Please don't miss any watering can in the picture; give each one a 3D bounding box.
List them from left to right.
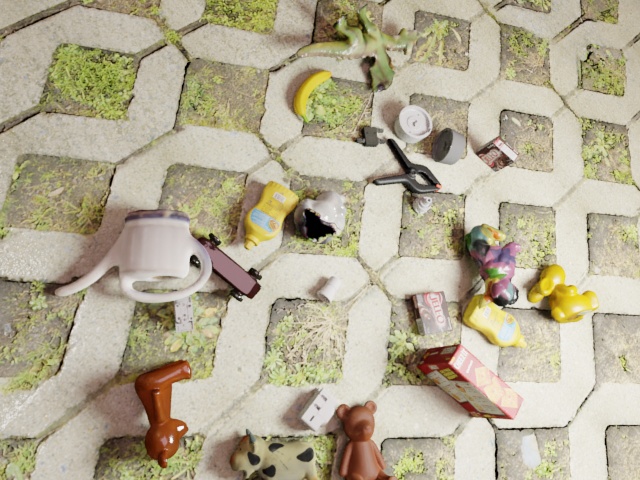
[{"bbox_3d":[-0.429,0.034,1.206,0.348,0.102,0.228,0,73,-7],"label":"watering can"}]

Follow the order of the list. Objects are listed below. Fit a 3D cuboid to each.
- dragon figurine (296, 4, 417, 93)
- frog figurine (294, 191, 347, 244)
[{"bbox_3d":[0.138,-0.561,1.566,0.415,0.121,0.242,-39,95,-22],"label":"dragon figurine"},{"bbox_3d":[0.004,-0.070,1.383,0.137,0.120,0.163,20,34,-2],"label":"frog figurine"}]
